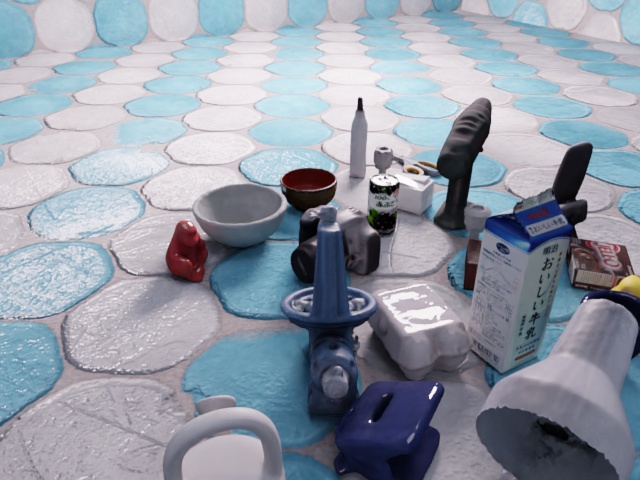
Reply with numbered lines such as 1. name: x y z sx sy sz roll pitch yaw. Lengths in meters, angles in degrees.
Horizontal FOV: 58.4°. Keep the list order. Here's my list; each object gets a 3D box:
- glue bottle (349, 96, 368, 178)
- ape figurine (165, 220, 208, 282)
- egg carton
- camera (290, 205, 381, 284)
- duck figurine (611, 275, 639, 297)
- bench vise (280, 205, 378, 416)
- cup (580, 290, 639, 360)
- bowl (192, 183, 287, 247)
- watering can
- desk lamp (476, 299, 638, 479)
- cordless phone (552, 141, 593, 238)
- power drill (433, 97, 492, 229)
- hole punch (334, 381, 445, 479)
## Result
1. glue bottle: 0.086 -0.228 1.251 0.037 0.173 0.078 3 31 5
2. ape figurine: -0.214 0.012 0.923 0.076 0.092 0.078 19 35 29
3. egg carton: 0.126 0.118 0.768 0.107 0.069 0.150 -11 32 -18
4. camera: 0.009 0.003 0.930 0.142 0.101 0.137 27 40 37
5. duck figurine: 0.431 0.089 0.802 0.077 0.086 0.104 7 31 12
6. bench vise: 0.024 0.083 0.678 0.122 0.220 0.207 -11 32 -17
7. cup: 0.363 0.130 0.722 0.091 0.095 0.118 21 37 32
8. bowl: -0.140 -0.034 1.019 0.167 0.075 0.167 0 31 0
9. watering can: -0.082 0.210 0.487 0.101 0.194 0.172 -20 36 -30
10. desk lamp: 0.229 0.172 0.534 0.117 0.214 0.204 21 36 31
11. cordless phone: 0.396 -0.077 0.985 0.148 0.185 0.093 -17 35 -26
12. power drill: 0.266 -0.137 1.063 0.075 0.208 0.230 13 33 21
13. hole punch: 0.072 0.198 0.610 0.100 0.091 0.109 15 34 24
